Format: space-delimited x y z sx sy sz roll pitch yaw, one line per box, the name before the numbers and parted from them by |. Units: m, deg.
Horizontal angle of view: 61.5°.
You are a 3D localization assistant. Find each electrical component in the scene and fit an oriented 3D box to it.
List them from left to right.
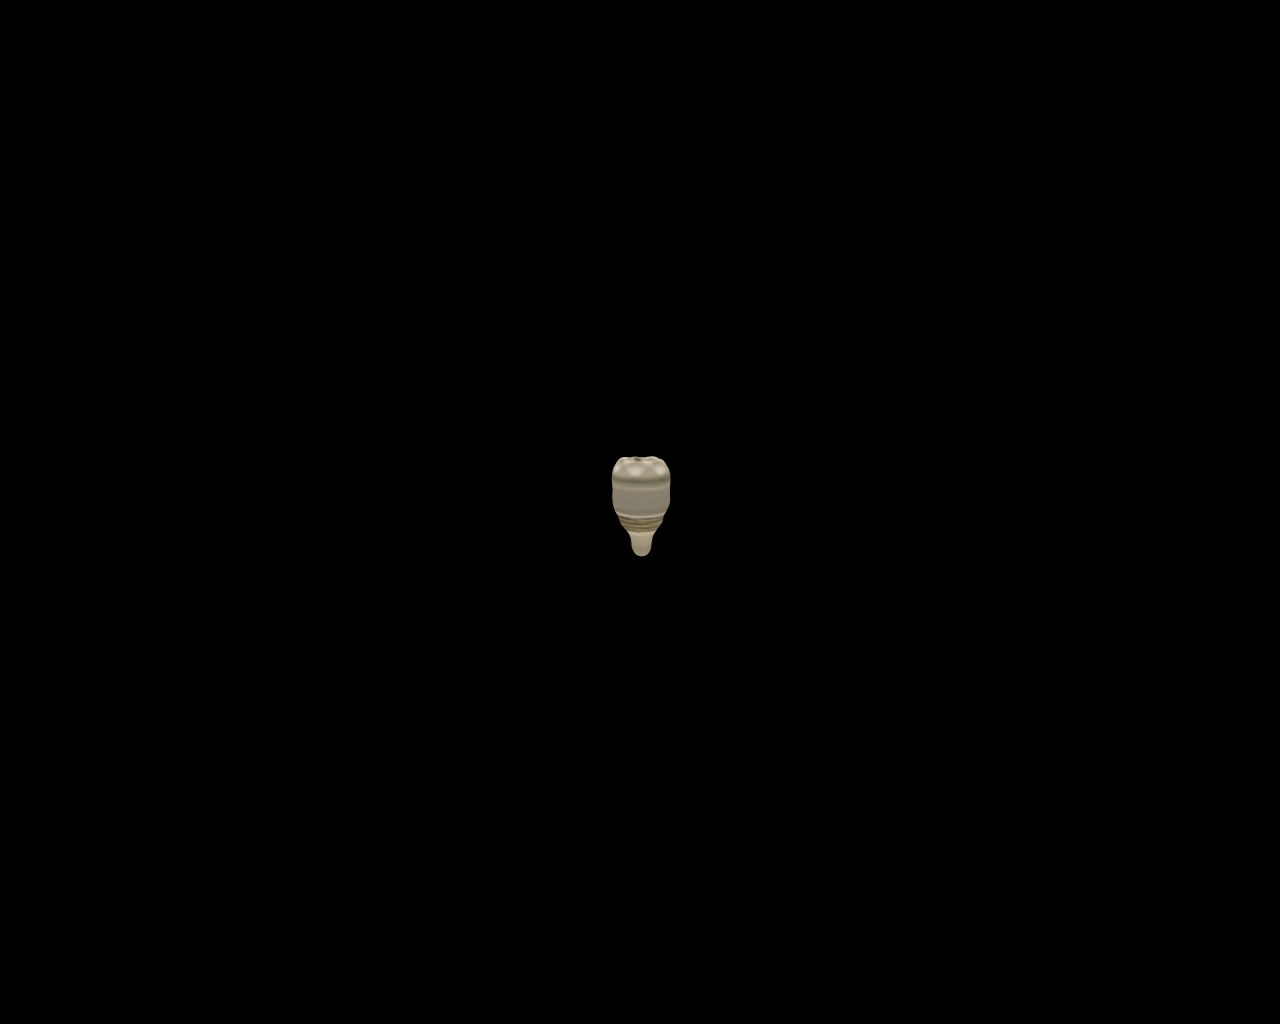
electrical component | 0.001 -0.003 0.650 0.035 0.061 0.035 0 13 0
